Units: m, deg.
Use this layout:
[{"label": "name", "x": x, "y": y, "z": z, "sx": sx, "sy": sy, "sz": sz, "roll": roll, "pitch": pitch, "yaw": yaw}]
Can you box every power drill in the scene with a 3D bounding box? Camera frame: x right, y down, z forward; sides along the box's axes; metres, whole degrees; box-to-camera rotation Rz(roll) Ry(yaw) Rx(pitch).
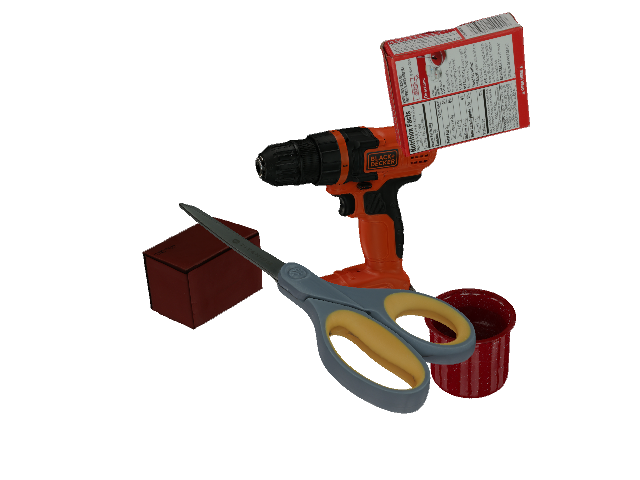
[{"label": "power drill", "x": 0.026, "y": -0.019, "z": 1.046, "sx": 0.184, "sy": 0.188, "sz": 0.057, "roll": -9, "pitch": 27, "yaw": -20}]

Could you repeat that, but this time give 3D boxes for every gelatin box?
[{"label": "gelatin box", "x": 0.089, "y": -0.101, "z": 0.696, "sx": 0.089, "sy": 0.073, "sz": 0.030, "roll": -14, "pitch": 34, "yaw": -1}]

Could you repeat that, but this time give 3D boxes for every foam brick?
[{"label": "foam brick", "x": -0.090, "y": 0.023, "z": 0.828, "sx": 0.053, "sy": 0.051, "sz": 0.078, "roll": 19, "pitch": 35, "yaw": 39}]

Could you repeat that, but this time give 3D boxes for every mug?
[{"label": "mug", "x": 0.161, "y": 0.103, "z": 1.118, "sx": 0.093, "sy": 0.081, "sz": 0.117, "roll": 15, "pitch": 38, "yaw": 27}]

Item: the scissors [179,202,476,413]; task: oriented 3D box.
[{"label": "scissors", "x": 0.007, "y": 0.023, "z": 0.593, "sx": 0.096, "sy": 0.016, "sz": 0.202, "roll": -12, "pitch": 39, "yaw": -30}]
